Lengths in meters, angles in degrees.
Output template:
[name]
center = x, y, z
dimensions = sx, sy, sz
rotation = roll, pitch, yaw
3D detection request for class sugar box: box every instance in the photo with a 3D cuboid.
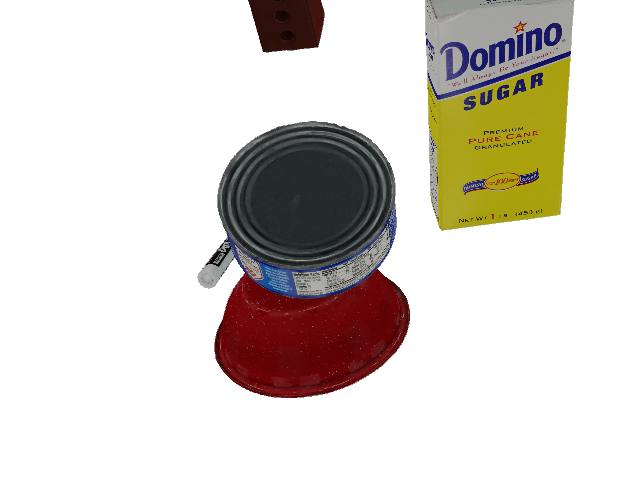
[sugar box]
center = 0.122, -0.092, 0.742
dimensions = 0.093, 0.176, 0.048
rotation = -8, 41, -1

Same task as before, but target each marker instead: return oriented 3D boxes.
[marker]
center = -0.090, 0.011, 1.042
dimensions = 0.020, 0.020, 0.121
rotation = 0, 25, 16

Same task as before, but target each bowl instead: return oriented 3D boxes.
[bowl]
center = -0.012, 0.049, 0.848
dimensions = 0.162, 0.055, 0.162
rotation = -10, 34, 6

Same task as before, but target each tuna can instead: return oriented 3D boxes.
[tuna can]
center = -0.005, -0.015, 0.522
dimensions = 0.086, 0.086, 0.034
rotation = 0, -33, 7

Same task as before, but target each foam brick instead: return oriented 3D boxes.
[foam brick]
center = -0.031, -0.211, 0.931
dimensions = 0.053, 0.051, 0.078
rotation = -3, -41, 13
